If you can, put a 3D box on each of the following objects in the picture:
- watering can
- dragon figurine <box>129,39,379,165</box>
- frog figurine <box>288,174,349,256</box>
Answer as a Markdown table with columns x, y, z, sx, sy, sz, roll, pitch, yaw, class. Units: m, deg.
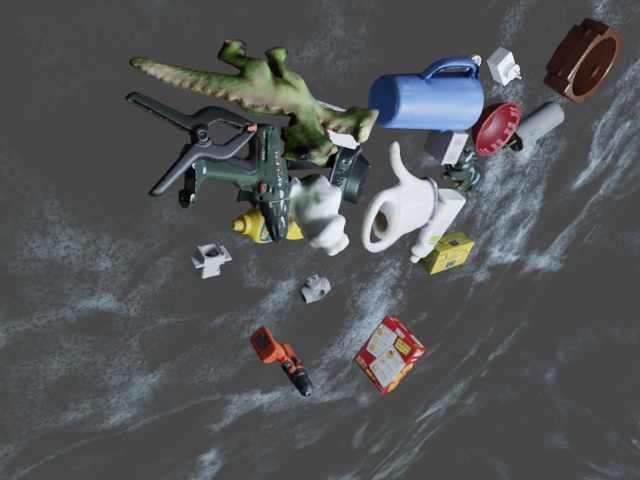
| x | y | z | sx | sy | sz | roll | pitch | yaw | class |
| --- | --- | --- | --- | --- | --- | --- | --- | --- | --- |
| 0.211 | -0.110 | 1.309 | 0.226 | 0.106 | 0.339 | -17 | 137 | -33 | watering can |
| -0.070 | -0.210 | 0.834 | 0.413 | 0.247 | 0.119 | -11 | 138 | -39 | dragon figurine |
| 0.003 | -0.053 | 1.054 | 0.135 | 0.160 | 0.124 | -58 | 171 | 26 | frog figurine |
